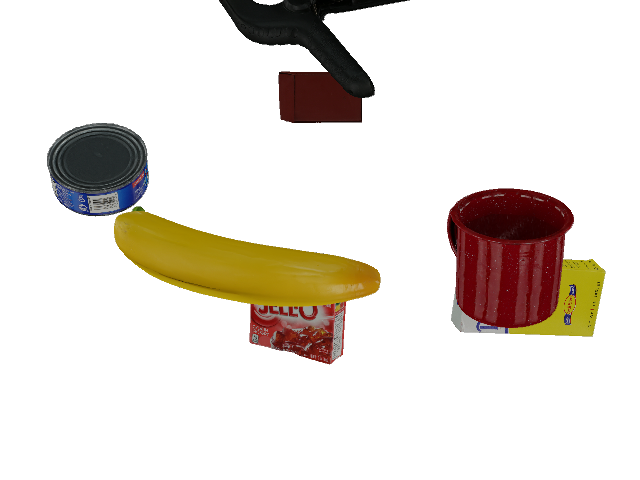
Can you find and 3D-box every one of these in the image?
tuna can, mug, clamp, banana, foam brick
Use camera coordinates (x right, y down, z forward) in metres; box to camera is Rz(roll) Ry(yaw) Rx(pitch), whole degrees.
[{"bbox_3d":[-0.193,-0.062,0.931,0.086,0.086,0.034,0,-42,-3],"label":"tuna can"},{"bbox_3d":[0.141,0.011,0.846,0.093,0.081,0.117,-20,33,-31],"label":"mug"},{"bbox_3d":[-0.002,-0.186,0.830,0.172,0.120,0.039,29,-27,20],"label":"clamp"},{"bbox_3d":[-0.062,0.009,0.673,0.198,0.037,0.069,17,35,27],"label":"banana"},{"bbox_3d":[0.000,-0.151,1.123,0.078,0.051,0.053,-3,12,-19],"label":"foam brick"}]

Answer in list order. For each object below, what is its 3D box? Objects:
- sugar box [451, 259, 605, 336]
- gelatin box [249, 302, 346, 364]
[{"bbox_3d":[0.257,0.069,1.325,0.176,0.093,0.048,1,20,-11],"label":"sugar box"},{"bbox_3d":[-0.022,0.066,0.974,0.089,0.073,0.030,13,20,26],"label":"gelatin box"}]
